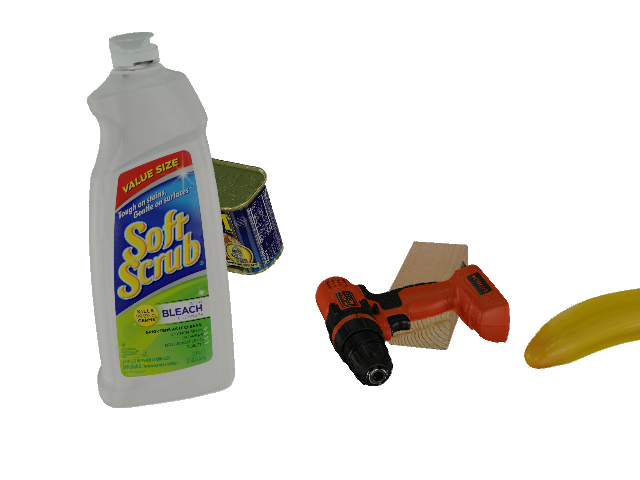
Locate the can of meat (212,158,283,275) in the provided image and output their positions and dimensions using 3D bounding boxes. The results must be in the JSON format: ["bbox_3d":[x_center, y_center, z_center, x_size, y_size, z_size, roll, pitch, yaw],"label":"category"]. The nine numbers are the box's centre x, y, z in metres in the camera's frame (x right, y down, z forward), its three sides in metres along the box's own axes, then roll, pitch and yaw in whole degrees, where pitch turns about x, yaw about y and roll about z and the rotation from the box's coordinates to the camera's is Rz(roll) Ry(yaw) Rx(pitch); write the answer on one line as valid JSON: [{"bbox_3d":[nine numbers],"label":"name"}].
[{"bbox_3d":[-0.088,-0.021,0.945,0.102,0.084,0.057,13,47,30],"label":"can of meat"}]

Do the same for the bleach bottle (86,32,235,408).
[{"bbox_3d":[-0.119,-0.014,0.730,0.102,0.251,0.068,-8,20,-7],"label":"bleach bottle"}]

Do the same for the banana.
[{"bbox_3d":[0.240,0.062,0.769,0.197,0.037,0.069,0,34,-3],"label":"banana"}]

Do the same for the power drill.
[{"bbox_3d":[0.100,0.084,1.127,0.187,0.057,0.184,-6,28,-12],"label":"power drill"}]

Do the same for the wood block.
[{"bbox_3d":[0.167,0.080,1.629,0.091,0.090,0.206,4,21,14],"label":"wood block"}]
